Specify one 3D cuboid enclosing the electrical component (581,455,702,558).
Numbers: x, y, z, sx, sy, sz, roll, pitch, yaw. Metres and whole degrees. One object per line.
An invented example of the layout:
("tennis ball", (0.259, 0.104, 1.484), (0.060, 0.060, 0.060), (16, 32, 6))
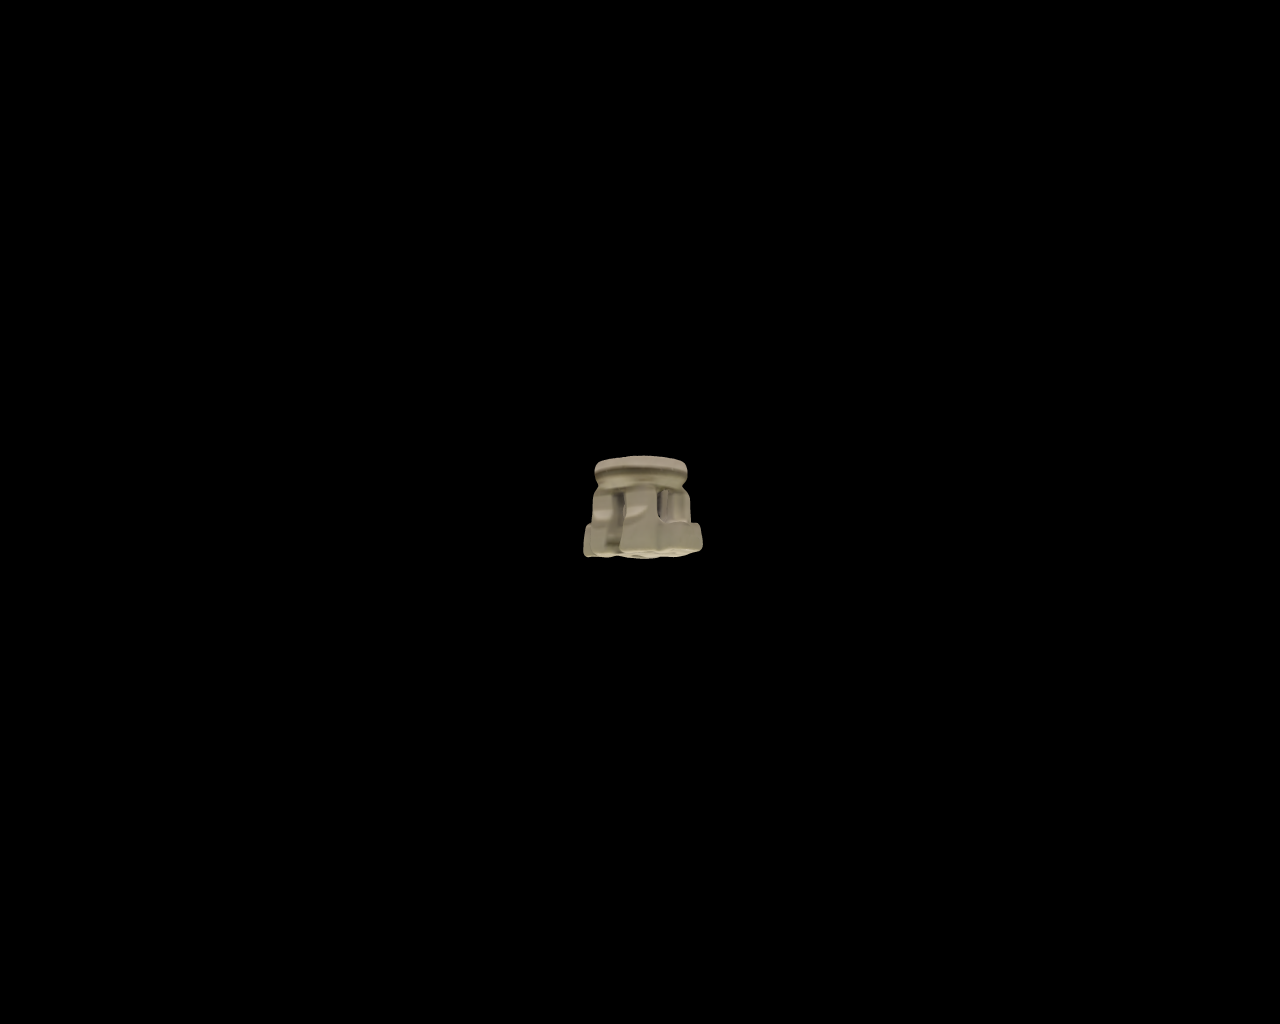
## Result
("electrical component", (0.001, -0.003, 0.650), (0.078, 0.057, 0.058), (-5, -8, 40))
